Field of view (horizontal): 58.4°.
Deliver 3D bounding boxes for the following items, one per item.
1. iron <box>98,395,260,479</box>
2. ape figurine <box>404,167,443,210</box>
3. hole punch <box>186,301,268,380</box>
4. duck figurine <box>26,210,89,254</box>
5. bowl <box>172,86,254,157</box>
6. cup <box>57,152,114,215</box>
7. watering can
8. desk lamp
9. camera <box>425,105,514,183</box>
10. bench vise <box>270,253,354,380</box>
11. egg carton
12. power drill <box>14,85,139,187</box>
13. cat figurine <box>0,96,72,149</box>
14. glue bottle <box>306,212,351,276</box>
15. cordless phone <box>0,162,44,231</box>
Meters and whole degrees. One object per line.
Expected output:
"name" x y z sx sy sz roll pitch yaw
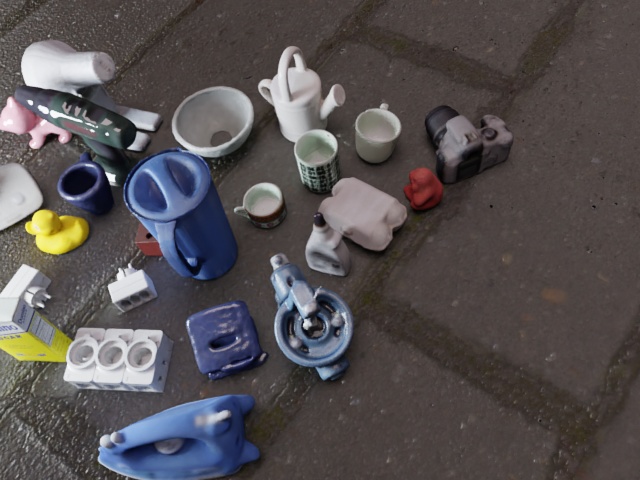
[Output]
"iron" -0.225 0.289 0.837 0.258 0.142 0.118 -12 60 1
"ape figurine" 0.185 -0.099 1.032 0.076 0.092 0.078 14 64 15
"hole punch" -0.150 0.163 0.928 0.108 0.091 0.101 -19 60 -3
"duck figurine" -0.499 -0.025 1.081 0.104 0.086 0.077 -13 60 0
"bowl" -0.209 -0.228 1.164 0.167 0.075 0.167 -3 61 6
"cup" -0.443 -0.102 1.112 0.091 0.095 0.117 -10 60 2
"watering can" -0.037 -0.288 1.107 0.172 0.194 0.101 -4 60 5
"desk lamp" -0.458 -0.299 1.156 0.203 0.214 0.118 13 63 14
"camera" 0.268 -0.200 1.073 0.143 0.101 0.136 -23 60 -6
"bench vise" -0.036 0.102 0.873 0.122 0.220 0.207 -43 64 -16
"egg carton" 0.075 -0.046 1.029 0.150 0.069 0.107 29 68 21
"power drill" -0.443 -0.198 1.100 0.229 0.209 0.076 15 64 15
"cat figurine" -0.605 -0.254 1.205 0.128 0.118 0.067 -15 60 -1
"glue bottle" 0.009 0.003 0.950 0.078 0.173 0.037 14 63 15
"cordless phone" -0.633 -0.106 1.086 0.148 0.185 0.094 -34 62 -12
